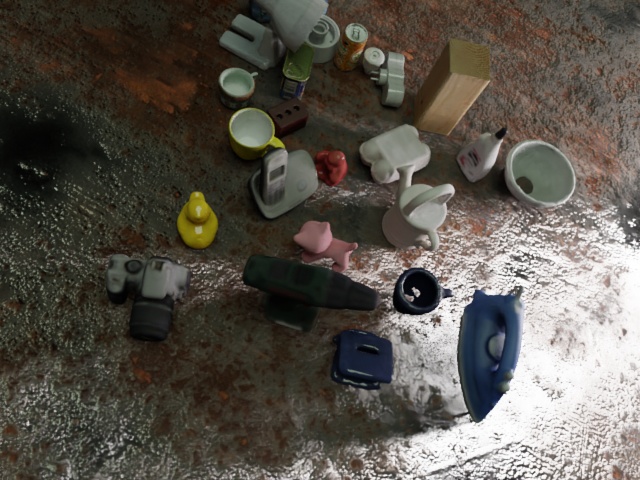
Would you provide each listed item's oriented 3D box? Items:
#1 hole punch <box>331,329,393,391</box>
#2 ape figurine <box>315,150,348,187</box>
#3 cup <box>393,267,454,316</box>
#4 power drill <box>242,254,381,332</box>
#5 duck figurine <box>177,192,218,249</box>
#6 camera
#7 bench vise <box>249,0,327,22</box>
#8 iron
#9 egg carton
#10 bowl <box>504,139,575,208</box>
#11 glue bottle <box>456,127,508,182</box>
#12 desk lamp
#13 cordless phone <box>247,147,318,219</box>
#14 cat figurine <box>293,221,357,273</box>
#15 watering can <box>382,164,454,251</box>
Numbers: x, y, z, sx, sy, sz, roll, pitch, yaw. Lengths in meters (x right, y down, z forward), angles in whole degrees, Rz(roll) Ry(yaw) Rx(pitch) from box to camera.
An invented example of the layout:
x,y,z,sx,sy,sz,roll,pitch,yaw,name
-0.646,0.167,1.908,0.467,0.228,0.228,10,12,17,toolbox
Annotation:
x,y,z,sx,sy,sz,roll,pitch,yaw,name
0.079,0.215,1.050,0.109,0.091,0.101,13,66,-8,hole punch
0.026,-0.156,1.184,0.076,0.092,0.078,-3,70,-14,ape figurine
0.191,0.110,1.117,0.118,0.095,0.091,4,68,-12,cup
-0.026,0.097,1.007,0.230,0.208,0.075,18,66,-6,power drill
-0.230,-0.041,1.080,0.078,0.086,0.104,-2,69,-14,duck figurine
-0.305,0.101,0.998,0.143,0.100,0.137,9,67,-10,camera
-0.067,-0.566,1.254,0.208,0.219,0.121,-20,74,-20,bench vise
0.341,0.213,1.087,0.119,0.141,0.258,16,66,-7,iron
0.163,-0.185,1.242,0.150,0.069,0.107,-27,77,-22,egg carton
0.483,-0.139,1.298,0.167,0.074,0.167,5,68,-12,bowl
0.356,-0.194,1.235,0.037,0.173,0.078,-25,76,-21,glue bottle
-0.100,-0.460,1.208,0.203,0.213,0.118,27,65,-2,desk lamp
-0.063,-0.132,1.102,0.148,0.185,0.094,-36,80,-23,cordless phone
0.010,0.004,1.103,0.128,0.117,0.067,16,66,-7,cat figurine
0.194,-0.066,1.133,0.101,0.194,0.173,-39,81,-23,watering can
